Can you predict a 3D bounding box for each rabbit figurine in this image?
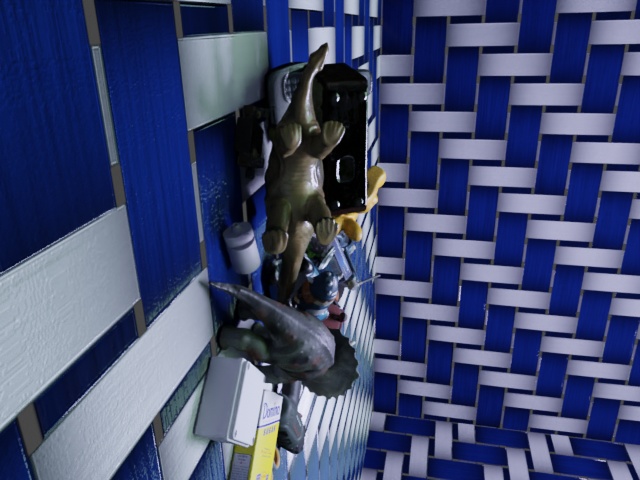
[{"bbox_3d":[0.067,-0.076,1.190,0.173,0.122,0.162,120,-22,-68],"label":"rabbit figurine"}]

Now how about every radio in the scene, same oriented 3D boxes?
[{"bbox_3d":[0.024,-0.159,0.869,0.131,0.073,0.229,-122,-154,-59],"label":"radio"}]

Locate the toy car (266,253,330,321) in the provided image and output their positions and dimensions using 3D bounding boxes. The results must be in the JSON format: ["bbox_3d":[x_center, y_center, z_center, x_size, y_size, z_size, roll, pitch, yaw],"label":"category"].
[{"bbox_3d":[-0.052,0.086,1.032,0.103,0.109,0.161,-118,-172,-65],"label":"toy car"}]

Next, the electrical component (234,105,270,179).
[{"bbox_3d":[-0.101,-0.151,0.814,0.078,0.045,0.102,51,44,-72],"label":"electrical component"}]

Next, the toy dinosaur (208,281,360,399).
[{"bbox_3d":[-0.037,0.166,0.858,0.404,0.192,0.131,71,22,-65],"label":"toy dinosaur"}]

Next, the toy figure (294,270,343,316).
[{"bbox_3d":[-0.001,0.086,0.869,0.058,0.064,0.154,55,-20,6],"label":"toy figure"}]

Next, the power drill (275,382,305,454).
[{"bbox_3d":[-0.057,0.324,1.124,0.231,0.086,0.207,70,34,-57],"label":"power drill"}]

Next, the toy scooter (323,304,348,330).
[{"bbox_3d":[-0.003,0.178,1.179,0.183,0.135,0.075,74,21,-63],"label":"toy scooter"}]

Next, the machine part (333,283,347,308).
[{"bbox_3d":[0.030,0.125,1.347,0.139,0.084,0.039,-74,159,-65],"label":"machine part"}]

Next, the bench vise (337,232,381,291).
[{"bbox_3d":[0.048,0.031,1.332,0.241,0.129,0.223,65,2,33],"label":"bench vise"}]

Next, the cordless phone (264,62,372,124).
[{"bbox_3d":[0.001,-0.239,0.945,0.089,0.184,0.146,-79,167,-54],"label":"cordless phone"}]

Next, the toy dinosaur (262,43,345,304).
[{"bbox_3d":[-0.038,-0.058,0.823,0.199,0.105,0.470,-108,-153,-63],"label":"toy dinosaur"}]

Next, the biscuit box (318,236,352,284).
[{"bbox_3d":[-0.002,-0.003,1.111,0.202,0.059,0.063,67,18,-3],"label":"biscuit box"}]
